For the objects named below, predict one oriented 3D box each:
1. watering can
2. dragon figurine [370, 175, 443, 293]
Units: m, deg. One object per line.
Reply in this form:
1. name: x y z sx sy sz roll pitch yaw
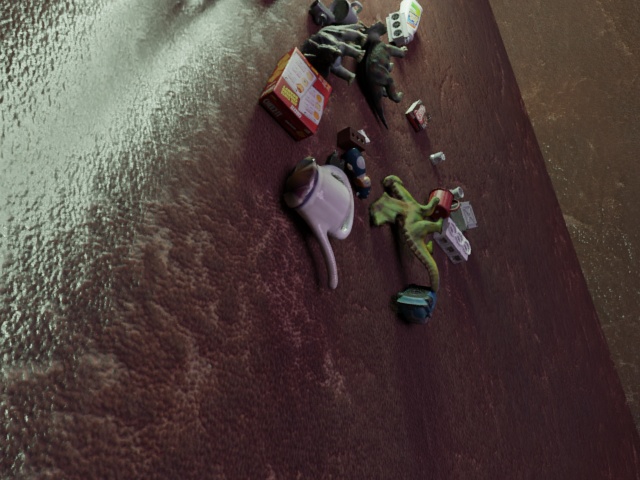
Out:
1. watering can: 0.004 -0.066 1.316 0.221 0.103 0.356 36 48 -33
2. dragon figurine: 0.261 -0.045 1.612 0.242 0.119 0.420 15 52 -15
